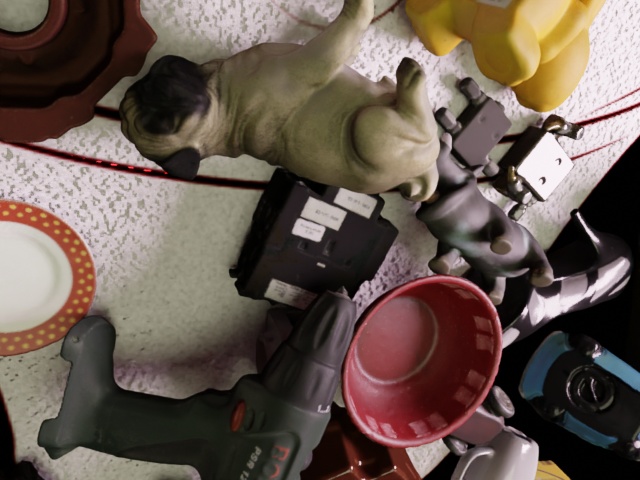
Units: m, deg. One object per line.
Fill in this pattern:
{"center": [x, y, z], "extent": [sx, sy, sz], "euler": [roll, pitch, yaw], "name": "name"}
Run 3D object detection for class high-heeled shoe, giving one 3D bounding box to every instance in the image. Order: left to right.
{"center": [0.236, 0.075, 0.582], "extent": [0.249, 0.086, 0.145], "euler": [-44, 123, -2], "name": "high-heeled shoe"}

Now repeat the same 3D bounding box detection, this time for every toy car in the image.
{"center": [0.127, 0.176, 0.594], "extent": [0.202, 0.053, 0.089], "euler": [30, 115, -25], "name": "toy car"}
{"center": [0.325, 0.179, 0.640], "extent": [0.109, 0.162, 0.103], "euler": [-62, 162, 2], "name": "toy car"}

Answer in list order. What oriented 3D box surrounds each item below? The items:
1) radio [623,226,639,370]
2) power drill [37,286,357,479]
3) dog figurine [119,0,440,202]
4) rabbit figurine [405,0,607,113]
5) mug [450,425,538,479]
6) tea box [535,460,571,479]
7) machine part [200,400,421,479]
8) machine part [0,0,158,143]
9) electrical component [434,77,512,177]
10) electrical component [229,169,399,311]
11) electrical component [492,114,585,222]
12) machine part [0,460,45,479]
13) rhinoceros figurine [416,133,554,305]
{"center": [0.423, 0.039, 0.622], "extent": [0.131, 0.073, 0.229], "euler": [-26, 120, -35], "name": "radio"}
{"center": [-0.096, 0.123, 0.425], "extent": [0.207, 0.086, 0.232], "euler": [16, 88, -2], "name": "power drill"}
{"center": [-0.027, -0.071, 0.390], "extent": [0.190, 0.121, 0.172], "euler": [-30, 79, -4], "name": "dog figurine"}
{"center": [0.176, -0.185, 0.454], "extent": [0.173, 0.122, 0.162], "euler": [35, 86, -43], "name": "rabbit figurine"}
{"center": [0.212, 0.281, 0.661], "extent": [0.109, 0.081, 0.107], "euler": [27, 88, -21], "name": "mug"}
{"center": [0.272, 0.390, 0.728], "extent": [0.098, 0.068, 0.169], "euler": [6, 107, -22], "name": "tea box"}
{"center": [-0.003, 0.260, 0.530], "extent": [0.201, 0.087, 0.200], "euler": [-26, 129, 4], "name": "machine part"}
{"center": [-0.195, -0.154, 0.338], "extent": [0.179, 0.056, 0.179], "euler": [-8, 114, -18], "name": "machine part"}
{"center": [0.150, -0.104, 0.510], "extent": [0.094, 0.021, 0.063], "euler": [40, 92, -29], "name": "electrical component"}
{"center": [-0.001, -0.001, 0.472], "extent": [0.115, 0.058, 0.134], "euler": [24, 100, -29], "name": "electrical component"}
{"center": [0.217, -0.074, 0.534], "extent": [0.102, 0.045, 0.078], "euler": [-46, 118, 1], "name": "electrical component"}
{"center": [-0.250, 0.256, 0.491], "extent": [0.084, 0.039, 0.138], "euler": [-23, 119, -2], "name": "machine part"}
{"center": [0.137, -0.021, 0.487], "extent": [0.190, 0.112, 0.073], "euler": [36, 134, -28], "name": "rhinoceros figurine"}
